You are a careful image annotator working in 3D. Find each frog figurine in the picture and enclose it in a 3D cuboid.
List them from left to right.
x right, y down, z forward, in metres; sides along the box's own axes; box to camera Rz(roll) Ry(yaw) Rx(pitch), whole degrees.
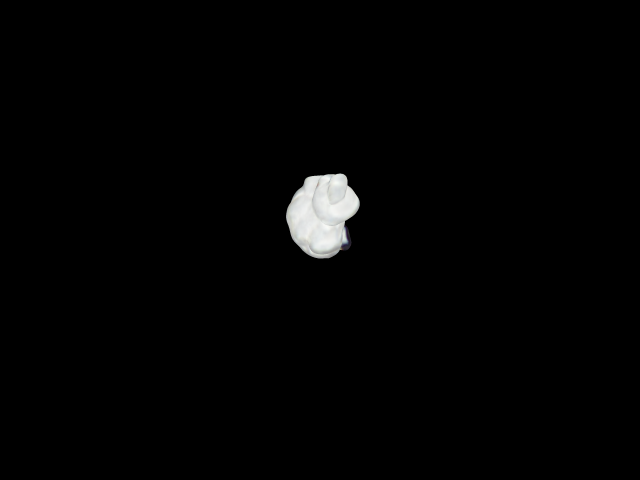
[{"bbox_3d":[0.003,-0.043,0.850,0.123,0.139,0.158,0,-11,0],"label":"frog figurine"}]
